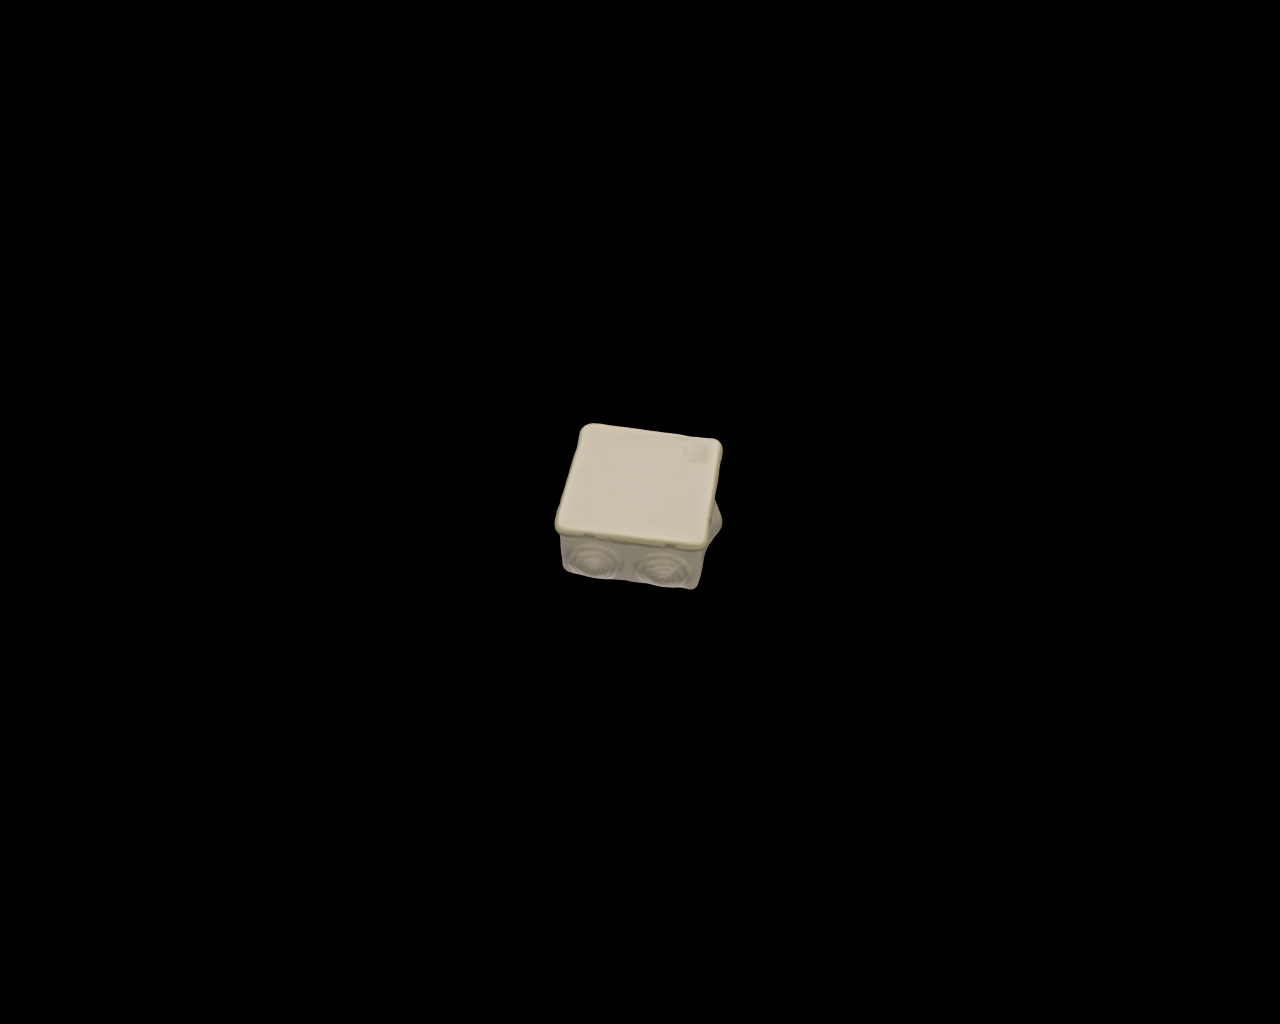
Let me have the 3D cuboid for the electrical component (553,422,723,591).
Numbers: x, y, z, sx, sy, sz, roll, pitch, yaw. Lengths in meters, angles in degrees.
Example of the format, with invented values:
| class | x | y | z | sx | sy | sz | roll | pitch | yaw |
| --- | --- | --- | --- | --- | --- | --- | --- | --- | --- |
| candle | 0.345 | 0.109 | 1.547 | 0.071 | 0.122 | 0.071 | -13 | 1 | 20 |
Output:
| class | x | y | z | sx | sy | sz | roll | pitch | yaw |
| --- | --- | --- | --- | --- | --- | --- | --- | --- | --- |
| electrical component | 0.001 | -0.003 | 0.650 | 0.100 | 0.100 | 0.048 | 7 | -40 | 6 |
